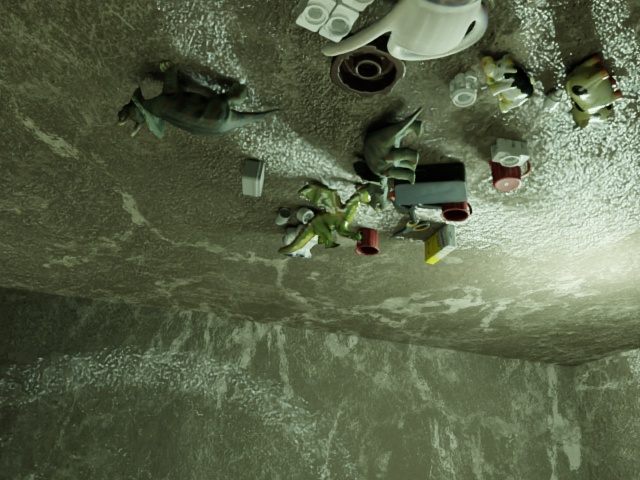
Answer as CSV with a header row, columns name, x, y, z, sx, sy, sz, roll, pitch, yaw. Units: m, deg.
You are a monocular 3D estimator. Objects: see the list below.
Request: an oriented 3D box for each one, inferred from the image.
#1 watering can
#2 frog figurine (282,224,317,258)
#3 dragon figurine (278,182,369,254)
name,x,y,z,sx,sy,sz,roll,pitch,yaw
watering can,0.187,-0.439,1.025,0.348,0.106,0.220,-7,157,-13
frog figurine,-0.071,-0.017,2.016,0.137,0.125,0.156,18,116,-7
dragon figurine,0.005,-0.089,1.771,0.409,0.124,0.239,-15,110,14
